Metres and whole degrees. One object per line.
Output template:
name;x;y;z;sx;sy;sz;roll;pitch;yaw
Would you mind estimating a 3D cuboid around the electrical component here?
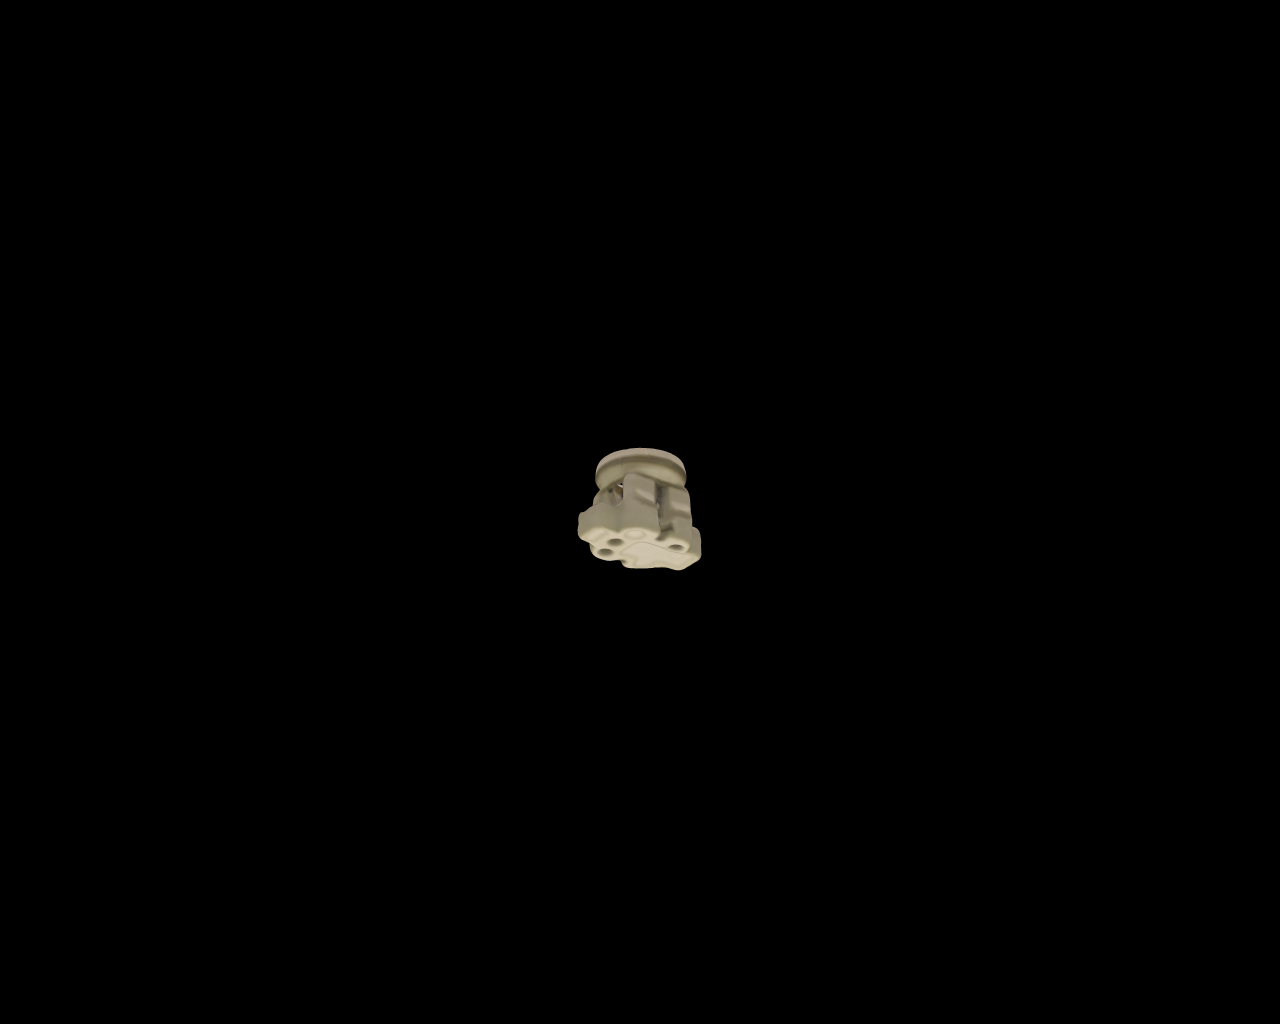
electrical component;0.001;-0.003;0.650;0.078;0.057;0.058;18;-32;-31
